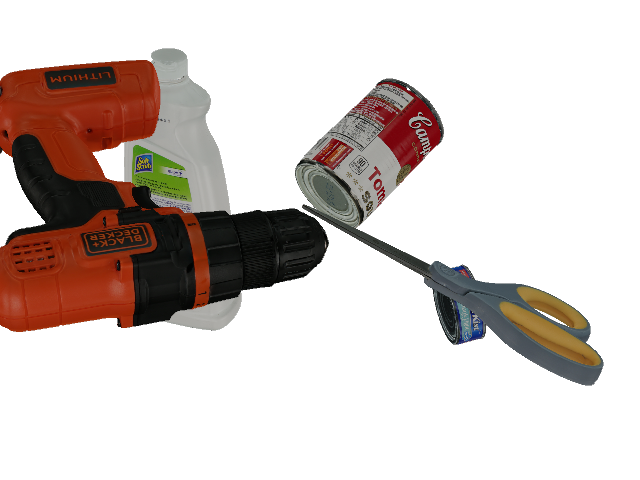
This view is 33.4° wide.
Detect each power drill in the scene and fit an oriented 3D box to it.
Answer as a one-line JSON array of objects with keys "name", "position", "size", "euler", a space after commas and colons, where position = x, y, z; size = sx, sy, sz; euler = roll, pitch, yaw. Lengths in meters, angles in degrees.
[{"name": "power drill", "position": [-0.107, -0.032, 0.615], "size": [0.184, 0.057, 0.188], "euler": [-8, 43, -21]}]

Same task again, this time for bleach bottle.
[{"name": "bleach bottle", "position": [-0.121, -0.044, 0.934], "size": [0.103, 0.251, 0.068], "euler": [11, 33, 12]}]

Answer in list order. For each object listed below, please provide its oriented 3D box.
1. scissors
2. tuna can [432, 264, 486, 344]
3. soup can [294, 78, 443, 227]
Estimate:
[{"name": "scissors", "position": [0.089, 0.024, 0.665], "size": [0.202, 0.016, 0.096], "euler": [34, 23, 18]}, {"name": "tuna can", "position": [0.154, 0.072, 1.191], "size": [0.033, 0.086, 0.086], "euler": [-14, 2, -8]}, {"name": "soup can", "position": [0.037, -0.067, 0.820], "size": [0.102, 0.068, 0.069], "euler": [-46, 21, -22]}]
